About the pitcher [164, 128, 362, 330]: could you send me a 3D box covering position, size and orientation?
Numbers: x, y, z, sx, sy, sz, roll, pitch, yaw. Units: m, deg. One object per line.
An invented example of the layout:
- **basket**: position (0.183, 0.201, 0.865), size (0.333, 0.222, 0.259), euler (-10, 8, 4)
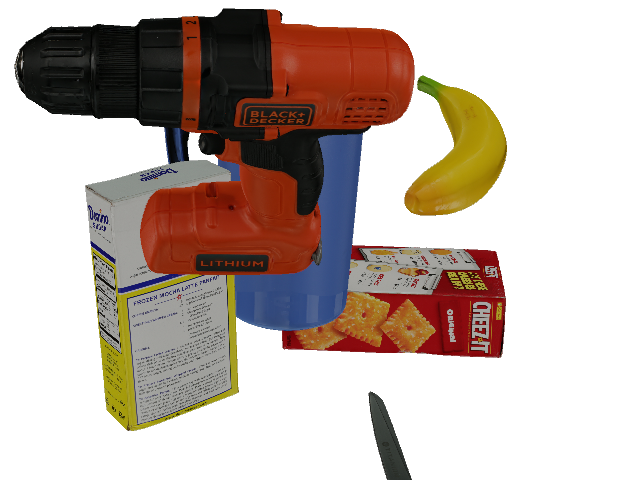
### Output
- **pitcher**: position (-0.038, -0.052, 0.913), size (0.144, 0.243, 0.149), euler (-17, 27, -41)

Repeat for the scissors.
- **scissors**: position (0.068, 0.154, 0.597), size (0.096, 0.016, 0.201), euler (7, 31, 3)

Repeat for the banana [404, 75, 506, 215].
- **banana**: position (0.098, -0.063, 0.757), size (0.069, 0.037, 0.197), euler (6, 30, 4)

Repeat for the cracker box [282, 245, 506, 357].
- **cracker box**: position (0.076, 0.060, 1.092), size (0.214, 0.072, 0.164), euler (2, 16, 6)

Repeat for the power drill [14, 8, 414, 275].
- **power drill**: position (-0.057, -0.045, 0.556), size (0.184, 0.057, 0.188), euler (1, -27, -9)

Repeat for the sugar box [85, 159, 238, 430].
- **sugar box**: position (-0.107, 0.037, 0.740), size (0.093, 0.176, 0.048), euler (-17, 27, -34)
